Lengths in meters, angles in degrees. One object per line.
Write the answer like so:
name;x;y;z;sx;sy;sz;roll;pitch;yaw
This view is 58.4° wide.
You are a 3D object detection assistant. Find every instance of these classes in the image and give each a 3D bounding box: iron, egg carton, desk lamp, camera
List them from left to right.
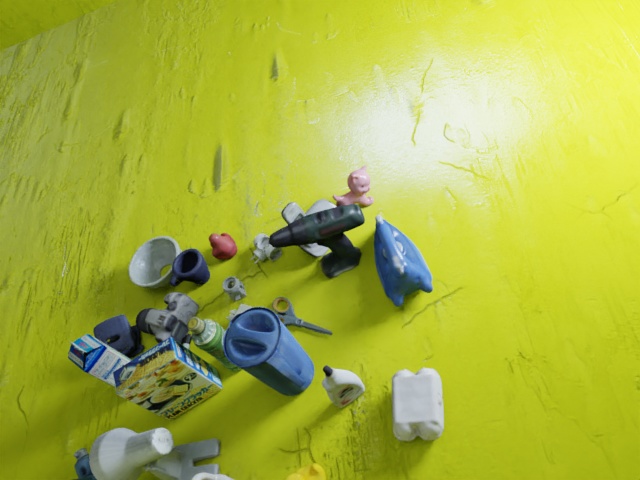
desk lamp;-0.358;0.472;1.252;0.203;0.214;0.118;-17;53;13
camera;-0.421;0.205;1.531;0.136;0.101;0.143;8;62;28
iron;0.171;0.021;1.367;0.118;0.142;0.258;-25;52;6
egg carton;0.202;0.341;1.187;0.107;0.070;0.150;-10;55;17

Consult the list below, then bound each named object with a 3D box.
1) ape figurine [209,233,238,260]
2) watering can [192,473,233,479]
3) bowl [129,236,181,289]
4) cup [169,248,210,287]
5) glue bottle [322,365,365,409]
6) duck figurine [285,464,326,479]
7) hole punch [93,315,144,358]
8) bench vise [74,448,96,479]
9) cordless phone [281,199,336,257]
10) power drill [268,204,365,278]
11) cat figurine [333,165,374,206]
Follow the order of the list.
ape figurine;-0.279;0.011;1.604;0.075;0.092;0.078;28;73;35
watering can;-0.200;0.526;1.160;0.173;0.195;0.100;-35;51;-1
bowl;-0.461;0.076;1.651;0.167;0.075;0.167;-11;55;17
cup;-0.353;0.094;1.579;0.091;0.095;0.118;28;73;35
glue bottle;0.038;0.303;1.217;0.078;0.174;0.037;-40;52;-5
duck figurine;-0.040;0.502;1.174;0.105;0.086;0.077;-46;52;-10
hole punch;-0.546;0.269;1.549;0.108;0.091;0.101;-25;52;7
bench vise;-0.529;0.557;1.266;0.206;0.220;0.121;28;72;35
cordless phone;-0.020;-0.056;1.475;0.093;0.186;0.148;24;71;34
power drill;0.013;0.005;1.405;0.229;0.209;0.075;-27;52;5
cat figurine;0.089;-0.136;1.524;0.128;0.118;0.067;-34;51;-1
